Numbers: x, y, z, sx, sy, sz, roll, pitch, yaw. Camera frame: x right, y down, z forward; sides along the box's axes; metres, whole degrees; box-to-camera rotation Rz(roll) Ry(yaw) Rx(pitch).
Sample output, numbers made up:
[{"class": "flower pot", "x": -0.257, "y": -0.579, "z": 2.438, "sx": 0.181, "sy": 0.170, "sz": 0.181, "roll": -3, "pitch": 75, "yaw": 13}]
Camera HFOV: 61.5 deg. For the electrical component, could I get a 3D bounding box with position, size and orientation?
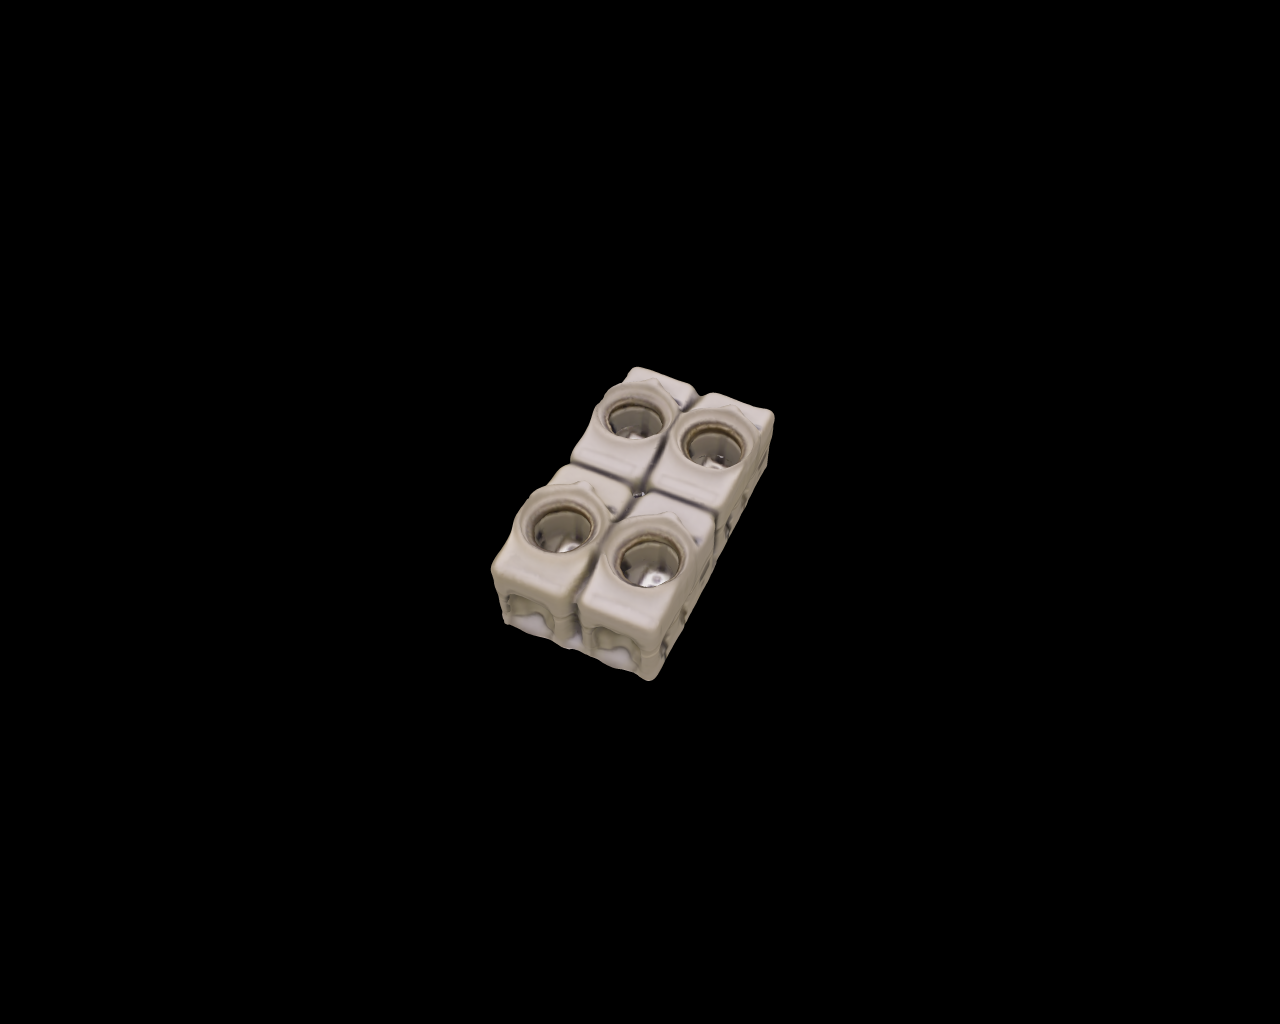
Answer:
[{"class": "electrical component", "x": 0.001, "y": -0.003, "z": 0.650, "sx": 0.105, "sy": 0.186, "sz": 0.060, "roll": 21, "pitch": -36, "yaw": 16}]
